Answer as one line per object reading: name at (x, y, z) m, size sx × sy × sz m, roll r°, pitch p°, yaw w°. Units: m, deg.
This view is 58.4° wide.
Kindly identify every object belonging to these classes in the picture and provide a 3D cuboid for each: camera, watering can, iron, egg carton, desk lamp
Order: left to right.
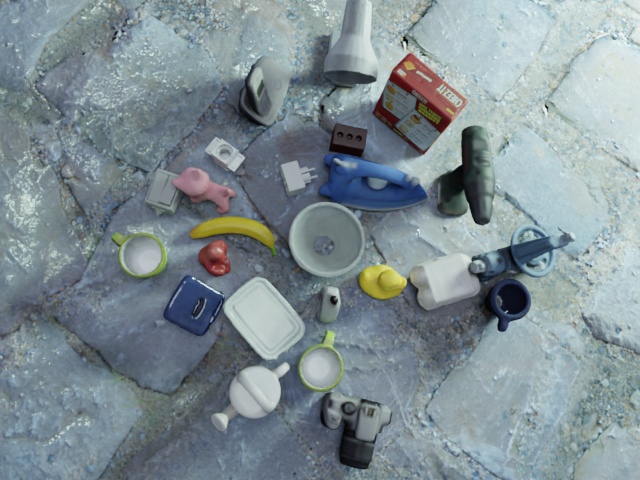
watering can at (-0.132, 0.306, 1.126) m, size 0.101 × 0.194 × 0.173 m, roll 29°, pitch 77°, yaw 0°
desk lamp at (0.068, -0.425, 1.287) m, size 0.118 × 0.213 × 0.203 m, roll 6°, pitch 78°, yaw -5°
camera at (0.069, 0.394, 1.179) m, size 0.143 × 0.100 × 0.137 m, roll 14°, pitch 77°, yaw -4°
iron at (0.133, -0.135, 1.273) m, size 0.258 × 0.141 × 0.119 m, roll 9°, pitch 78°, yaw -5°
egg carton at (0.278, 0.091, 1.281) m, size 0.150 × 0.069 × 0.107 m, roll -17°, pitch 81°, yaw -10°

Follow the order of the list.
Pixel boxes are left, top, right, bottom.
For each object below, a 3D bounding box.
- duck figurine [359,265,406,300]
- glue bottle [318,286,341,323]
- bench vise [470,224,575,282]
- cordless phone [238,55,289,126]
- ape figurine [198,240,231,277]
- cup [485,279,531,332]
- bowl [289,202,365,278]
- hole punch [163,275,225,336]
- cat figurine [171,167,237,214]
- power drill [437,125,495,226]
duck figurine at (0.140, 0.089, 1.257) m, size 0.104 × 0.086 × 0.077 m, roll 12°, pitch 77°, yaw -4°
glue bottle at (0.021, 0.130, 1.190) m, size 0.037 × 0.173 × 0.078 m, roll 3°, pitch 78°, yaw -6°
bench vise at (0.439, 0.040, 1.233) m, size 0.207 × 0.219 × 0.121 m, roll -33°, pitch 84°, yaw -12°
cordless phone at (-0.124, -0.350, 1.264) m, size 0.094 × 0.185 × 0.148 m, roll 18°, pitch 77°, yaw -2°
ape figurine at (-0.223, 0.034, 1.222) m, size 0.076 × 0.092 × 0.078 m, roll 23°, pitch 77°, yaw -1°
cup at (0.404, 0.150, 1.271) m, size 0.091 × 0.095 × 0.118 m, roll 18°, pitch 77°, yaw -2°
bowl at (0.012, 0.005, 1.264) m, size 0.167 × 0.074 × 0.167 m, roll 1°, pitch 78°, yaw -6°
hole punch at (-0.260, 0.137, 1.198) m, size 0.101 × 0.091 × 0.109 m, roll 27°, pitch 77°, yaw 0°
cat figurine at (-0.249, -0.116, 1.236) m, size 0.128 × 0.117 × 0.067 m, roll 19°, pitch 77°, yaw -2°
power drill at (0.325, -0.123, 1.258) m, size 0.075 × 0.208 × 0.230 m, roll 3°, pitch 78°, yaw -5°
